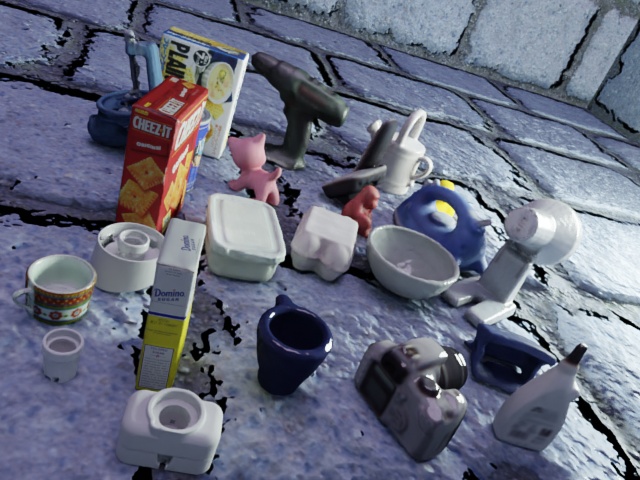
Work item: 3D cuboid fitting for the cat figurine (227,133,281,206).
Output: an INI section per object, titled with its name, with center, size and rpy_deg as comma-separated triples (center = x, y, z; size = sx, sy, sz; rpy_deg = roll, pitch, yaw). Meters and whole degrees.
[cat figurine]
center = -0.121, -0.140, 1.072
size = 0.127, 0.118, 0.067
rpy_deg = 37, 33, 26

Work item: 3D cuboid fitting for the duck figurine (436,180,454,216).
[duck figurine]
center = 0.273, -0.093, 1.284
size = 0.105, 0.086, 0.077
rpy_deg = -11, 42, -43

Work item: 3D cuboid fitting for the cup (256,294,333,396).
[cup]
center = -0.045, 0.132, 0.700
size = 0.092, 0.095, 0.117
rpy_deg = 6, 33, -25

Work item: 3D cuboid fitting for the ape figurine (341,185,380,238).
[ape figurine]
center = 0.085, -0.062, 1.105
size = 0.076, 0.092, 0.078
rpy_deg = 30, 31, 15

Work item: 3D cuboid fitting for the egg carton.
[egg carton]
center = 0.009, 0.003, 0.971
size = 0.107, 0.069, 0.150
rpy_deg = 20, 30, -2

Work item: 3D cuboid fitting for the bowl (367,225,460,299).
[bowl]
center = 0.149, 0.049, 0.981
size = 0.167, 0.075, 0.167
rpy_deg = 16, 30, -9

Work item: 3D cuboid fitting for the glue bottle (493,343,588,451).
[glue bottle]
center = 0.292, 0.197, 0.732
size = 0.078, 0.173, 0.037
rpy_deg = 18, 30, -6

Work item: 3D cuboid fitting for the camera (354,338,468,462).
[camera]
center = 0.140, 0.182, 0.732
size = 0.137, 0.101, 0.142
rpy_deg = -5, 39, -38

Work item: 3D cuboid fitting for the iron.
[iron]
center = 0.235, -0.043, 1.120
size = 0.119, 0.141, 0.257
rpy_deg = 1, 35, -31

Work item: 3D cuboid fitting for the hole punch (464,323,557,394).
[hole punch]
center = 0.285, 0.165, 0.863
size = 0.108, 0.091, 0.101
rpy_deg = 21, 30, -1

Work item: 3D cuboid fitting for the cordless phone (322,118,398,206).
[cordless phone]
center = 0.091, -0.166, 1.184
size = 0.094, 0.185, 0.148
rpy_deg = 31, 31, 17

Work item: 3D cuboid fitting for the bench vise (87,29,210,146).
[bench vise]
center = -0.306, -0.264, 1.052
size = 0.208, 0.220, 0.121
rpy_deg = 1, 35, -32

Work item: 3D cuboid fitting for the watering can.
[watering can]
center = 0.182, -0.213, 1.311
size = 0.173, 0.194, 0.101
rpy_deg = 23, 30, 2

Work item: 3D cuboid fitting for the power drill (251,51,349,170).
[power drill]
center = -0.063, -0.266, 1.226
size = 0.229, 0.208, 0.075
rpy_deg = 21, 30, -1

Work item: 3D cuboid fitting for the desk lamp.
[desk lamp]
center = 0.343, 0.030, 0.999
size = 0.204, 0.213, 0.117
rpy_deg = -12, 44, -44
